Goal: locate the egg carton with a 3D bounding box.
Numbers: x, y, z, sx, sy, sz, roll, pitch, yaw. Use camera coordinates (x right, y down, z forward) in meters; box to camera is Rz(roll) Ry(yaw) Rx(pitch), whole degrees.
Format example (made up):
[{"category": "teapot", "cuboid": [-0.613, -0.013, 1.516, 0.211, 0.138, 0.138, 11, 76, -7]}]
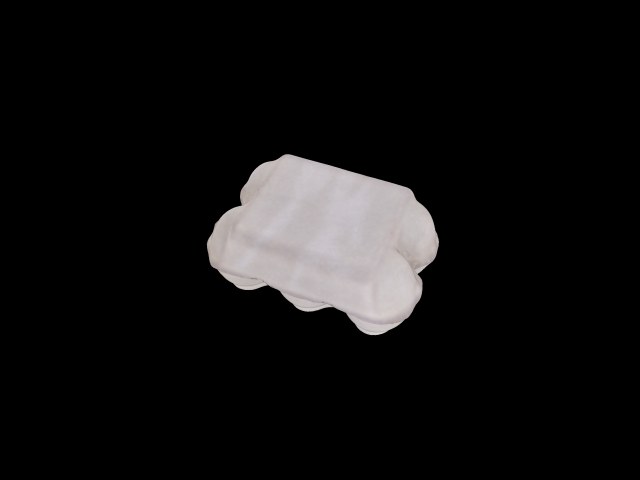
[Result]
[{"category": "egg carton", "cuboid": [0.004, 0.001, 0.400, 0.150, 0.069, 0.107, 17, 51, 14]}]
